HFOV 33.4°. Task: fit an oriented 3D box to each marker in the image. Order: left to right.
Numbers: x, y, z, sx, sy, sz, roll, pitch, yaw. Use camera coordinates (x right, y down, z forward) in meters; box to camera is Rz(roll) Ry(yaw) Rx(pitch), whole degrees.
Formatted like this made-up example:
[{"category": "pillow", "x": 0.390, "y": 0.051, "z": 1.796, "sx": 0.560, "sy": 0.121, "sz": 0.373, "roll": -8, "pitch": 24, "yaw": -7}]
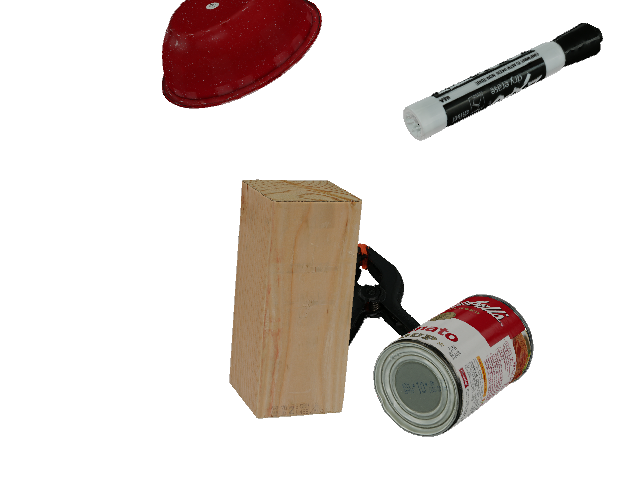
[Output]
[{"category": "marker", "x": 0.098, "y": -0.085, "z": 0.560, "sx": 0.121, "sy": 0.020, "sz": 0.020, "roll": -27, "pitch": 8, "yaw": -17}]

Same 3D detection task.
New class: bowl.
[{"category": "bowl", "x": -0.083, "y": -0.190, "z": 0.958, "sx": 0.162, "sy": 0.162, "sz": 0.055, "roll": 0, "pitch": -44, "yaw": 34}]

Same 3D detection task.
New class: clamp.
[{"category": "clamp", "x": 0.068, "y": 0.073, "z": 1.192, "sx": 0.120, "sy": 0.171, "sz": 0.039, "roll": 5, "pitch": -43, "yaw": -2}]

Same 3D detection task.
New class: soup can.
[{"category": "soup can", "x": 0.090, "y": 0.083, "z": 0.719, "sx": 0.069, "sy": 0.068, "sz": 0.102, "roll": 0, "pitch": 14, "yaw": 38}]

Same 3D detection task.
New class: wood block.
[{"category": "wood block", "x": -0.026, "y": 0.053, "z": 1.007, "sx": 0.090, "sy": 0.206, "sz": 0.091, "roll": -1, "pitch": 15, "yaw": -22}]
